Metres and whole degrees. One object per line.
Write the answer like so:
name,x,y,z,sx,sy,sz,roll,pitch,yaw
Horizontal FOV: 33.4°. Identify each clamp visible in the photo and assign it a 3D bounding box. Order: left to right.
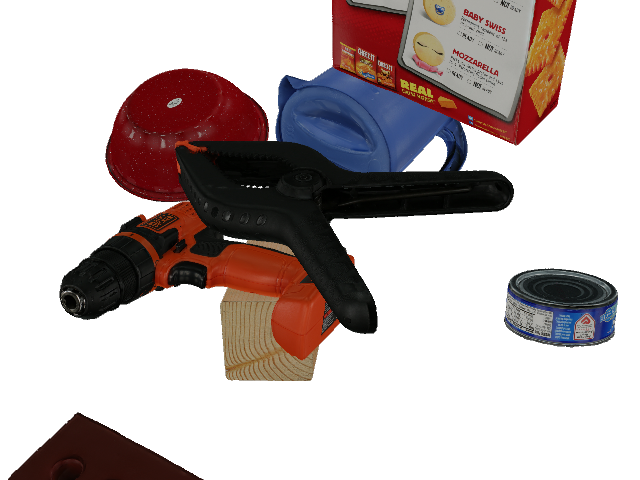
clamp,0.001,-0.026,0.649,0.210,0.036,0.164,25,41,35

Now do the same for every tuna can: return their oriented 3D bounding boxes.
tuna can,0.188,0.051,0.836,0.086,0.034,0.086,1,18,-1

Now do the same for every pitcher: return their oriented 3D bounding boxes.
pitcher,0.081,-0.138,1.096,0.145,0.149,0.242,10,36,35

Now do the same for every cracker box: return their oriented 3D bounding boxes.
cracker box,0.091,-0.191,0.724,0.164,0.214,0.072,28,50,27

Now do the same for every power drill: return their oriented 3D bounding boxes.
power drill,-0.081,0.031,0.819,0.188,0.057,0.184,17,28,19

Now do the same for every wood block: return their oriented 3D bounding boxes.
wood block,-0.043,0.064,1.147,0.091,0.090,0.206,0,21,5

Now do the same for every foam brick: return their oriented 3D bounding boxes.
foam brick,-0.084,0.119,0.437,0.078,0.051,0.052,21,45,26

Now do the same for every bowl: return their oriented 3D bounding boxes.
bowl,-0.133,-0.112,1.011,0.162,0.162,0.055,0,-40,11
